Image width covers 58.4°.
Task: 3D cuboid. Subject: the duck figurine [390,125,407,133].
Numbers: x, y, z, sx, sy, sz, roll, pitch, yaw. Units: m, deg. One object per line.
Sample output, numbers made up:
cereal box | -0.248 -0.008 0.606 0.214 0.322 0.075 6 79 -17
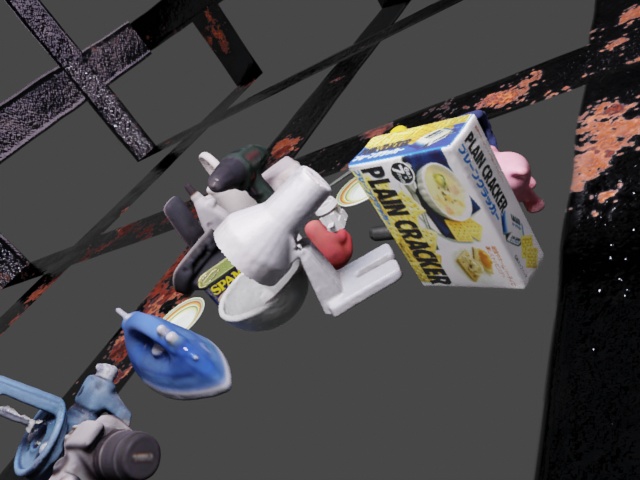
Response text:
duck figurine | 0.165 -0.178 1.105 0.077 0.086 0.104 -25 26 21

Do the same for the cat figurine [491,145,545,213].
cat figurine | 0.257 -0.089 0.791 0.067 0.118 0.128 -26 26 19

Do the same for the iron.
iron | -0.247 0.172 0.934 0.257 0.142 0.119 0 42 52

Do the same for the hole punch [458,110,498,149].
hole punch | 0.247 -0.188 1.013 0.108 0.091 0.101 -25 27 21

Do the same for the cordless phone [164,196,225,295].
cordless phone | -0.291 0.011 1.226 0.094 0.185 0.148 -15 32 38

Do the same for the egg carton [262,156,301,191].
egg carton | -0.084 -0.144 1.381 0.107 0.069 0.150 -37 25 -4

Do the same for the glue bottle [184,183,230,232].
glue bottle | -0.254 -0.062 1.323 0.078 0.173 0.037 -28 26 16

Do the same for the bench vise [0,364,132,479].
bench vise | -0.425 0.265 0.897 0.121 0.220 0.207 -15 31 37

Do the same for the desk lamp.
desk lamp | -0.019 0.008 0.851 0.203 0.214 0.118 -32 25 8

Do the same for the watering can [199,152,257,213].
watering can | -0.222 -0.141 1.399 0.100 0.194 0.173 -7 37 46

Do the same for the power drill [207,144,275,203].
power drill | -0.132 -0.097 1.190 0.075 0.209 0.229 -24 27 23

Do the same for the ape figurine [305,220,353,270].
ape figurine | 0.009 0.003 0.971 0.077 0.092 0.076 -26 26 19

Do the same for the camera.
camera | -0.301 0.312 0.800 0.136 0.101 0.143 -15 31 37

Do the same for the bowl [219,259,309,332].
bowl | -0.079 0.094 0.940 0.167 0.075 0.167 -28 25 15
